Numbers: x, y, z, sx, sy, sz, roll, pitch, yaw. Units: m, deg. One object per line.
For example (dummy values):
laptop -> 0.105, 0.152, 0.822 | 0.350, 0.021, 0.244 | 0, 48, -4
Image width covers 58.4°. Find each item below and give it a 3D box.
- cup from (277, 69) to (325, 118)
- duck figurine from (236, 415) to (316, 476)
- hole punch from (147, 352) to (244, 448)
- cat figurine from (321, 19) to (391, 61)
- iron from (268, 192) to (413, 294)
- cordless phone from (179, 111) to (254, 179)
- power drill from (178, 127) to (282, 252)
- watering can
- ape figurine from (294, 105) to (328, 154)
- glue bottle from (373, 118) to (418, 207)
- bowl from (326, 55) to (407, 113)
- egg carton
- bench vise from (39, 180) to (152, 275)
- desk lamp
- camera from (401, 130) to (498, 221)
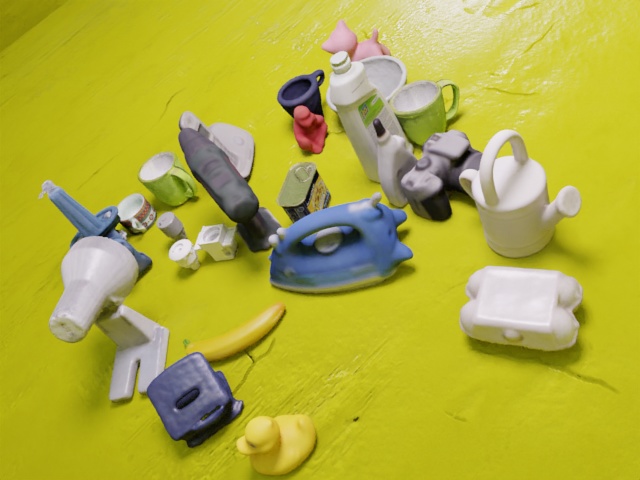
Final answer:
cup -> -0.022, -0.290, 1.196 | 0.118, 0.095, 0.091 | -46, 47, -12
duck figurine -> -0.062, 0.265, 0.770 | 0.104, 0.086, 0.077 | -29, 46, 5
hole punch -> -0.188, 0.238, 0.856 | 0.108, 0.091, 0.100 | -37, 46, -3
cat figurine -> 0.074, -0.421, 1.236 | 0.127, 0.118, 0.067 | -4, 52, 26
iron -> 0.008, 0.003, 0.907 | 0.257, 0.142, 0.118 | -17, 48, 16
cordless phone -> -0.215, -0.211, 1.172 | 0.094, 0.186, 0.147 | -15, 48, 17
power drill -> -0.157, -0.081, 1.018 | 0.075, 0.209, 0.228 | -39, 46, -5
watering can -> 0.269, -0.069, 0.789 | 0.172, 0.195, 0.101 | 3, 56, 30
ape figurine -> -0.025, -0.229, 1.150 | 0.078, 0.092, 0.076 | -41, 46, -7
glue bottle -> 0.120, -0.134, 0.937 | 0.037, 0.174, 0.078 | 29, 71, 41
bowl -> 0.102, -0.286, 1.140 | 0.167, 0.075, 0.167 | -15, 49, 17
egg carton -> 0.261, 0.090, 0.750 | 0.149, 0.070, 0.107 | 3, 56, 30
bench vise -> -0.429, -0.028, 1.113 | 0.206, 0.220, 0.121 | 12, 61, 35
desk lamp -> -0.346, 0.127, 0.946 | 0.117, 0.214, 0.203 | -19, 47, 14
camera -> 0.220, -0.104, 0.909 | 0.136, 0.101, 0.143 | 28, 71, 41
